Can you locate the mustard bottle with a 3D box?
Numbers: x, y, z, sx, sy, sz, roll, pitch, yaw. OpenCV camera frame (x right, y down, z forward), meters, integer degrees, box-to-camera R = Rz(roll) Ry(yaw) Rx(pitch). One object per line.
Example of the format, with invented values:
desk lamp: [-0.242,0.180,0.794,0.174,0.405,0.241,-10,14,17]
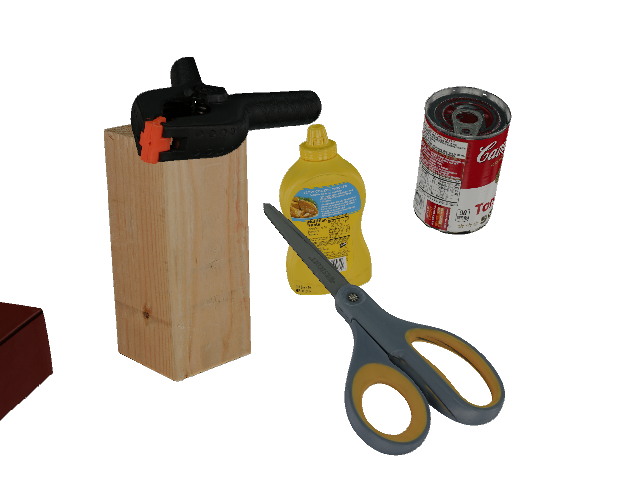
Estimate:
mustard bottle: [0.003,-0.036,1.192,0.096,0.192,0.058,-9,25,-8]

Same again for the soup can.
soup can: [0.112,-0.063,0.865,0.068,0.102,0.068,2,42,-2]

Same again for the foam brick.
foam brick: [-0.225,0.082,0.713,0.053,0.051,0.078,7,29,23]

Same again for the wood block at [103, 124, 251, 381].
wood block: [-0.123,0.003,0.931,0.091,0.206,0.090,18,25,42]

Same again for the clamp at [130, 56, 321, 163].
clamp: [-0.087,-0.094,0.748,0.120,0.039,0.171,16,22,24]

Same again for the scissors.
scissors: [0.012,0.051,0.617,0.202,0.016,0.096,33,53,25]
